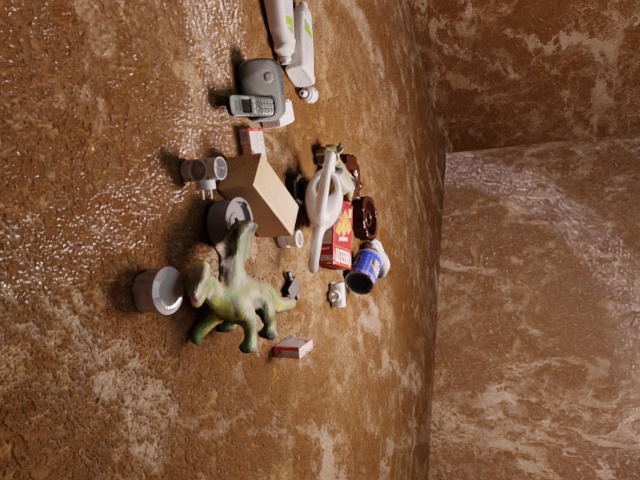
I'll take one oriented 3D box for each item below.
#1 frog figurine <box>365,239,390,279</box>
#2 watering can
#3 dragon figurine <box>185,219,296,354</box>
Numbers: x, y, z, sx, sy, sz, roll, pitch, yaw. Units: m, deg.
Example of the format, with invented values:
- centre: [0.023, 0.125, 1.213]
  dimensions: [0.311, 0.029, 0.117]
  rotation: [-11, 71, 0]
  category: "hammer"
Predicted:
- centre: [0.219, 0.066, 1.968]
  dimensions: [0.136, 0.121, 0.163]
  rotation: [57, 44, -17]
  category: "frog figurine"
- centre: [0.004, -0.073, 1.441]
  dimensions: [0.222, 0.104, 0.351]
  rotation: [77, 22, -79]
  category: "watering can"
- centre: [-0.143, 0.079, 1.035]
  dimensions: [0.413, 0.122, 0.240]
  rotation: [-22, 119, -66]
  category: "dragon figurine"
